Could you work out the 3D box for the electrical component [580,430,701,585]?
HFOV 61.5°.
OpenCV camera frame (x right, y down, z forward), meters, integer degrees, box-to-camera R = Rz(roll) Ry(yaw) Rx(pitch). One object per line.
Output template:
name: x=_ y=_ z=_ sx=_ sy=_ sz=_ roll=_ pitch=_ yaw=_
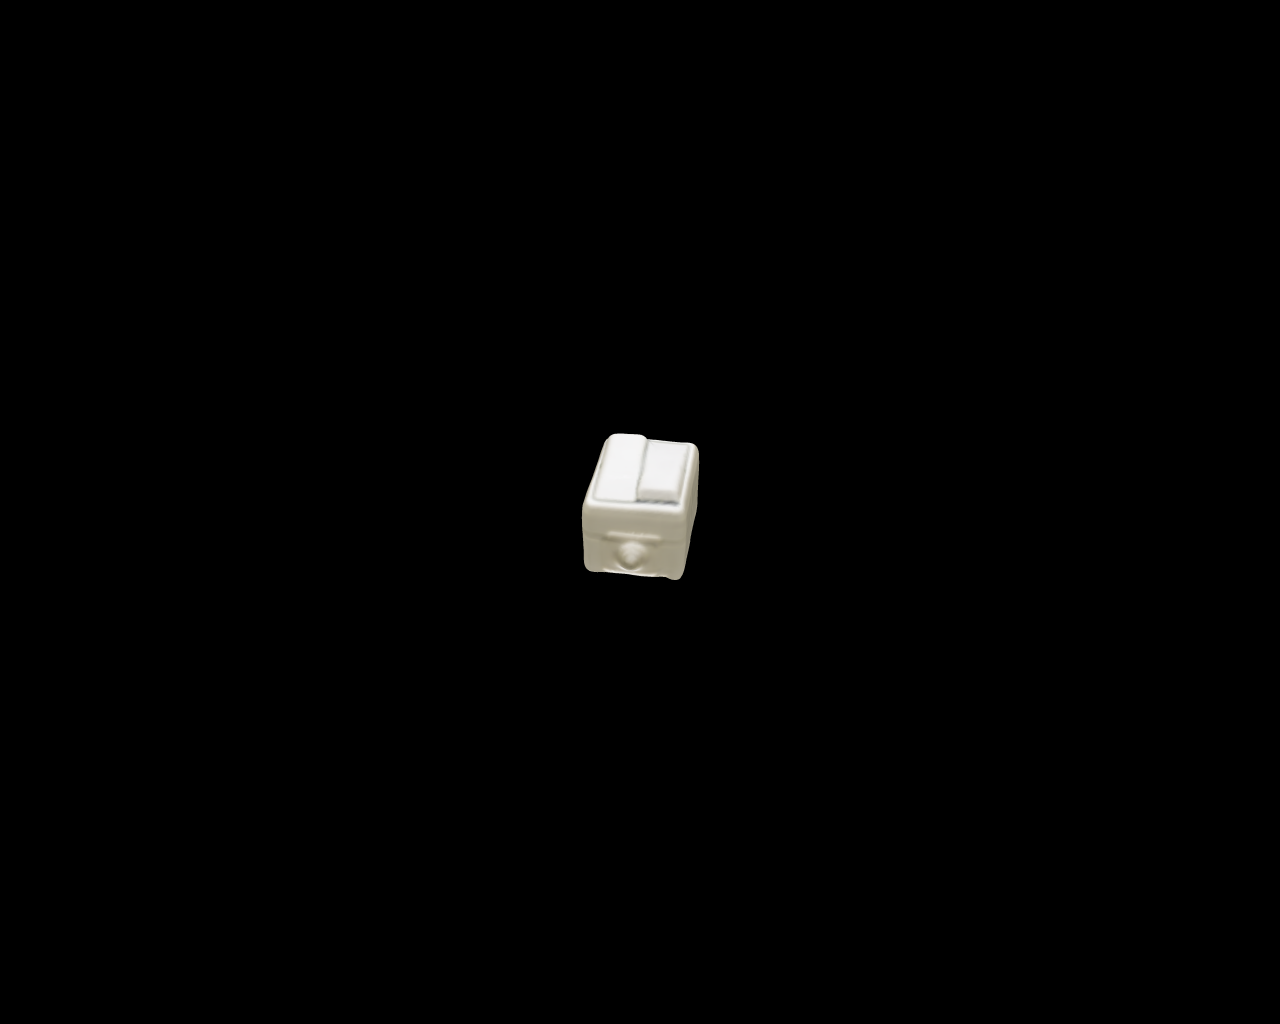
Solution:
electrical component: x=0.001 y=-0.003 z=0.650 sx=0.062 sy=0.061 sz=0.096 roll=6 pitch=37 yaw=8
